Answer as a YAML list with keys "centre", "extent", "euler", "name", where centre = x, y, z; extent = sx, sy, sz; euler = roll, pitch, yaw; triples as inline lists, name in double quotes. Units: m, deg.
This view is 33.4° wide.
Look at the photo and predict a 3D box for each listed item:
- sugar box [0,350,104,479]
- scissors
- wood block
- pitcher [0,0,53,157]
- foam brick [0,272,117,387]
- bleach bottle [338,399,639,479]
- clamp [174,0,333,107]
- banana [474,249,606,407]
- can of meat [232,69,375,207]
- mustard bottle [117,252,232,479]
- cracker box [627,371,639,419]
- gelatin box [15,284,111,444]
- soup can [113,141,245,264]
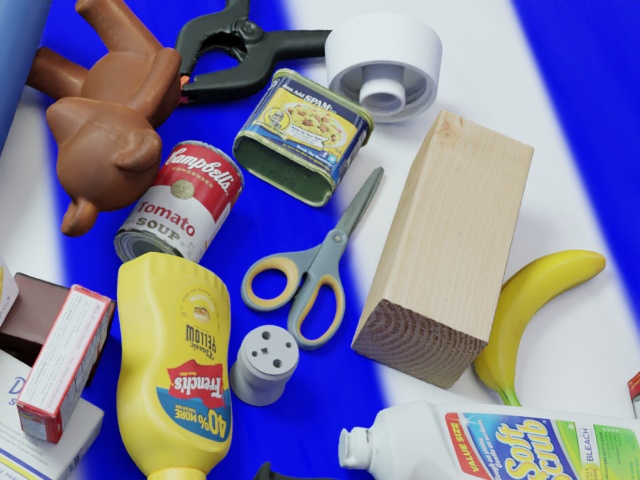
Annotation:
- centre: [-0.231, 0.168, 0.715]
  extent: [0.093, 0.048, 0.176]
  euler: [30, 51, 4]
  name: "sugar box"
- centre: [-0.006, 0.001, 0.906]
  extent: [0.096, 0.016, 0.201]
  euler: [18, 55, -6]
  name: "scissors"
- centre: [0.104, 0.005, 0.891]
  extent: [0.091, 0.090, 0.206]
  euler: [22, 54, -2]
  name: "wood block"
- centre: [-0.299, -0.134, 0.827]
  extent: [0.144, 0.149, 0.243]
  euler: [21, 66, -28]
  name: "pitcher"
- centre: [-0.196, 0.067, 0.785]
  extent: [0.078, 0.053, 0.051]
  euler: [17, 55, -5]
  name: "foam brick"
- centre: [0.139, 0.176, 0.810]
  extent: [0.250, 0.068, 0.102]
  euler: [7, 57, -10]
  name: "bleach bottle"
- centre: [-0.059, -0.183, 0.994]
  extent: [0.164, 0.036, 0.209]
  euler: [33, 56, 6]
  name: "clamp"
- centre: [0.180, 0.062, 0.913]
  extent: [0.069, 0.037, 0.197]
  euler: [44, 57, -6]
  name: "banana"
- centre: [-0.016, -0.088, 0.935]
  extent: [0.102, 0.057, 0.083]
  euler: [28, 57, 3]
  name: "can of meat"
- centre: [-0.103, 0.110, 0.768]
  extent: [0.096, 0.058, 0.191]
  euler: [34, 43, -47]
  name: "mustard bottle"
- centre: [0.318, 0.171, 0.804]
  extent: [0.072, 0.164, 0.213]
  euler: [2, 58, -13]
  name: "cracker box"
- centre: [-0.170, 0.083, 0.709]
  extent: [0.030, 0.073, 0.089]
  euler: [22, 64, -3]
  name: "gelatin box"
- centre: [-0.113, -0.021, 0.857]
  extent: [0.068, 0.069, 0.102]
  euler: [27, 56, 1]
  name: "soup can"
